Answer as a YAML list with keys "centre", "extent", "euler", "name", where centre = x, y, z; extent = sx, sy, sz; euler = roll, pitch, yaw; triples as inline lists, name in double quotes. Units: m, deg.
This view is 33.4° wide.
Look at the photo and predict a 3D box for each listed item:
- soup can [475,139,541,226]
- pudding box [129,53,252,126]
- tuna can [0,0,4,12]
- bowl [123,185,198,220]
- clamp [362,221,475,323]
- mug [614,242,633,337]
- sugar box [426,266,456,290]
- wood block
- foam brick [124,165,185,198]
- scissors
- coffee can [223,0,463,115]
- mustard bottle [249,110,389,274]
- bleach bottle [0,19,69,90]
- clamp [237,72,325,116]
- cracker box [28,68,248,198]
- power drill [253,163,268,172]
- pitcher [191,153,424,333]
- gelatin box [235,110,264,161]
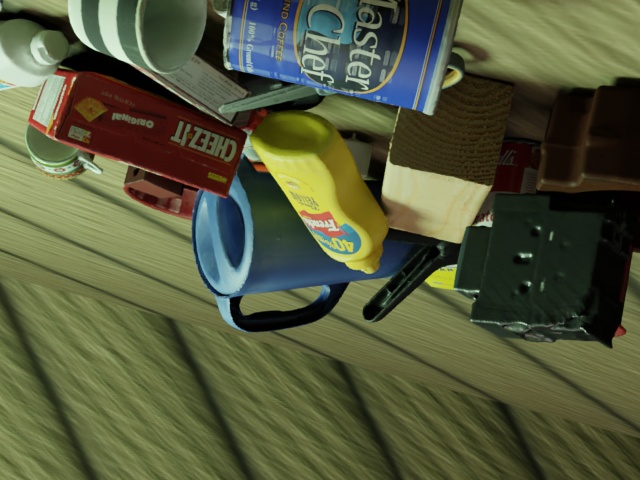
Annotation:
- centre: [0.185, -0.036, 1.005]
  extent: [0.068, 0.102, 0.068]
  euler: [13, 168, 2]
  name: "soup can"
- centre: [-0.125, -0.147, 0.900]
  extent: [0.113, 0.039, 0.090]
  euler: [29, -176, -37]
  name: "pudding box"
- centre: [-0.297, -0.217, 0.867]
  extent: [0.086, 0.034, 0.086]
  euler: [13, 167, 3]
  name: "tuna can"
- centre: [-0.159, -0.068, 1.327]
  extent: [0.162, 0.055, 0.162]
  euler: [13, 167, 3]
  name: "bowl"
- centre: [0.127, 0.008, 1.139]
  extent: [0.209, 0.036, 0.164]
  euler: [-18, 141, -15]
  name: "clamp"
- centre: [0.225, 0.036, 0.936]
  extent: [0.093, 0.081, 0.117]
  euler: [12, 168, 5]
  name: "mug"
- centre: [0.167, 0.027, 1.428]
  extent: [0.093, 0.048, 0.176]
  euler: [8, 167, 28]
  name: "sugar box"
- centre: [0.107, -0.071, 0.960]
  extent: [0.090, 0.091, 0.206]
  euler: [13, 168, 3]
  name: "wood block"
- centre: [-0.179, -0.091, 1.195]
  extent: [0.051, 0.078, 0.053]
  euler: [20, 166, -34]
  name: "foam brick"
- centre: [0.011, -0.135, 0.830]
  extent: [0.202, 0.016, 0.096]
  euler: [-4, 152, 5]
  name: "scissors"
- centre: [0.017, -0.146, 0.695]
  extent: [0.140, 0.103, 0.103]
  euler: [13, 168, 3]
  name: "coffee can"
- centre: [0.013, -0.034, 0.989]
  extent: [0.096, 0.058, 0.191]
  euler: [18, 152, 41]
  name: "mustard bottle"
- centre: [-0.342, -0.179, 1.023]
  extent: [0.251, 0.068, 0.102]
  euler: [1, 164, 36]
  name: "bleach bottle"
- centre: [-0.032, -0.143, 0.907]
  extent: [0.120, 0.039, 0.172]
  euler: [20, 162, -25]
  name: "clamp"
- centre: [-0.180, -0.109, 1.021]
  extent: [0.164, 0.072, 0.214]
  euler: [18, -178, -23]
  name: "cracker box"
- centre: [0.002, -0.034, 1.304]
  extent: [0.185, 0.057, 0.187]
  euler: [5, 165, 31]
  name: "power drill"
- centre: [-0.008, 0.001, 1.153]
  extent: [0.242, 0.145, 0.149]
  euler: [-1, 143, -33]
  name: "pitcher"
- centre: [-0.069, -0.111, 1.104]
  extent: [0.073, 0.030, 0.089]
  euler: [24, 163, -37]
  name: "gelatin box"
